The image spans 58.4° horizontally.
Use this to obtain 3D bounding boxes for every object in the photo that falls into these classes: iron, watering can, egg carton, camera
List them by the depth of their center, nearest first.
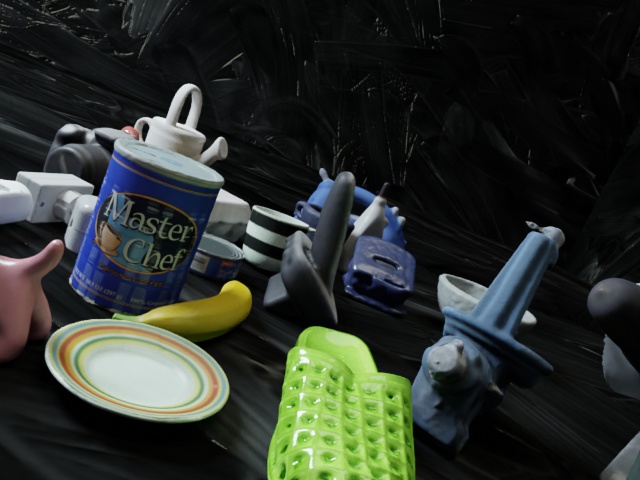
[{"bbox_3d":[-0.323,-0.113,0.801,0.143,0.101,0.137,25,11,10],"label":"camera"},{"bbox_3d":[-0.173,-0.042,0.851,0.107,0.069,0.151,28,12,22],"label":"egg carton"},{"bbox_3d":[-0.250,-0.183,1.033,0.173,0.194,0.101,21,11,-11],"label":"watering can"},{"bbox_3d":[0.081,-0.035,1.142,0.258,0.141,0.118,22,11,-6],"label":"iron"}]

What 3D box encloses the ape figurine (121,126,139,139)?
[{"bbox_3d":[-0.332,-0.147,0.963,0.075,0.092,0.078,32,14,39],"label":"ape figurine"}]

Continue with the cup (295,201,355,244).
[{"bbox_3d":[-0.010,-0.007,0.951,0.117,0.095,0.092,31,13,34],"label":"cup"}]

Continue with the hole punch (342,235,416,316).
[{"bbox_3d":[0.097,0.053,0.893,0.109,0.091,0.101,22,11,-5],"label":"hole punch"}]

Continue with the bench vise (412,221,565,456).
[{"bbox_3d":[0.174,0.089,0.544,0.121,0.220,0.208,26,11,13],"label":"bench vise"}]

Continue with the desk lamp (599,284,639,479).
[{"bbox_3d":[0.365,0.170,0.562,0.118,0.213,0.202,14,14,-39],"label":"desk lamp"}]

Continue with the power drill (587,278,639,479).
[{"bbox_3d":[0.262,0.155,0.441,0.230,0.208,0.075,20,11,-16],"label":"power drill"}]

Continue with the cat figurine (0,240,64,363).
[{"bbox_3d":[-0.236,0.004,0.382,0.128,0.118,0.067,22,11,-8],"label":"cat figurine"}]

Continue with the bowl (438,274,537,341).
[{"bbox_3d":[0.257,0.123,0.928,0.167,0.075,0.167,22,11,-4],"label":"bowl"}]

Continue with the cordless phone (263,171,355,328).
[{"bbox_3d":[0.006,0.003,0.702,0.094,0.185,0.147,21,11,-10],"label":"cordless phone"}]

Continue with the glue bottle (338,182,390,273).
[{"bbox_3d":[0.086,-0.020,1.002,0.078,0.173,0.037,14,14,-39],"label":"glue bottle"}]
